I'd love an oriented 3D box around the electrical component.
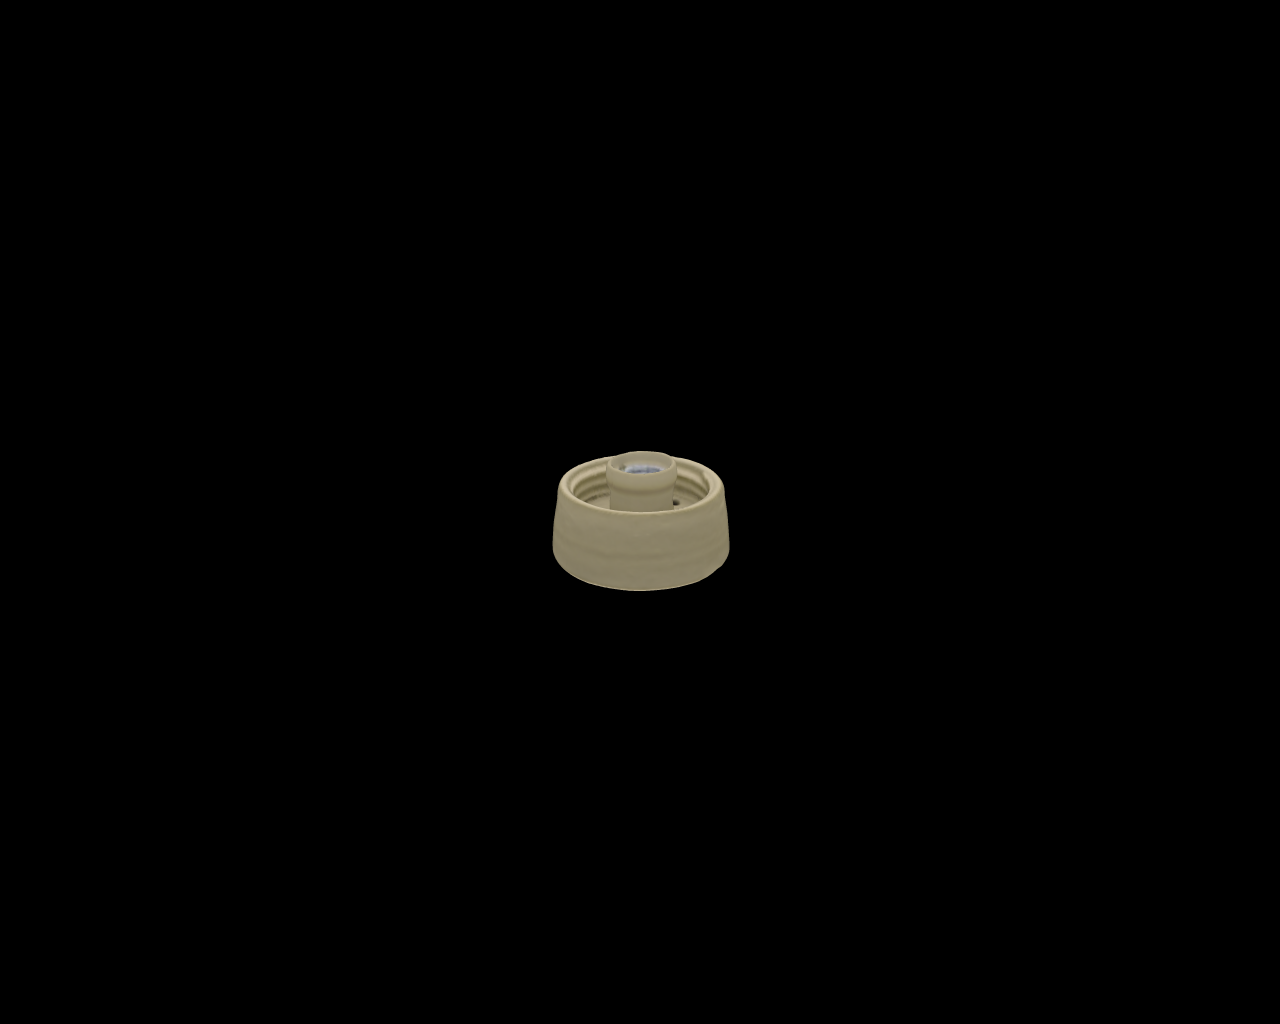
[{"bbox_3d":[0.001,-0.003,0.650,0.108,0.060,0.108,0,23,0],"label":"electrical component"}]
